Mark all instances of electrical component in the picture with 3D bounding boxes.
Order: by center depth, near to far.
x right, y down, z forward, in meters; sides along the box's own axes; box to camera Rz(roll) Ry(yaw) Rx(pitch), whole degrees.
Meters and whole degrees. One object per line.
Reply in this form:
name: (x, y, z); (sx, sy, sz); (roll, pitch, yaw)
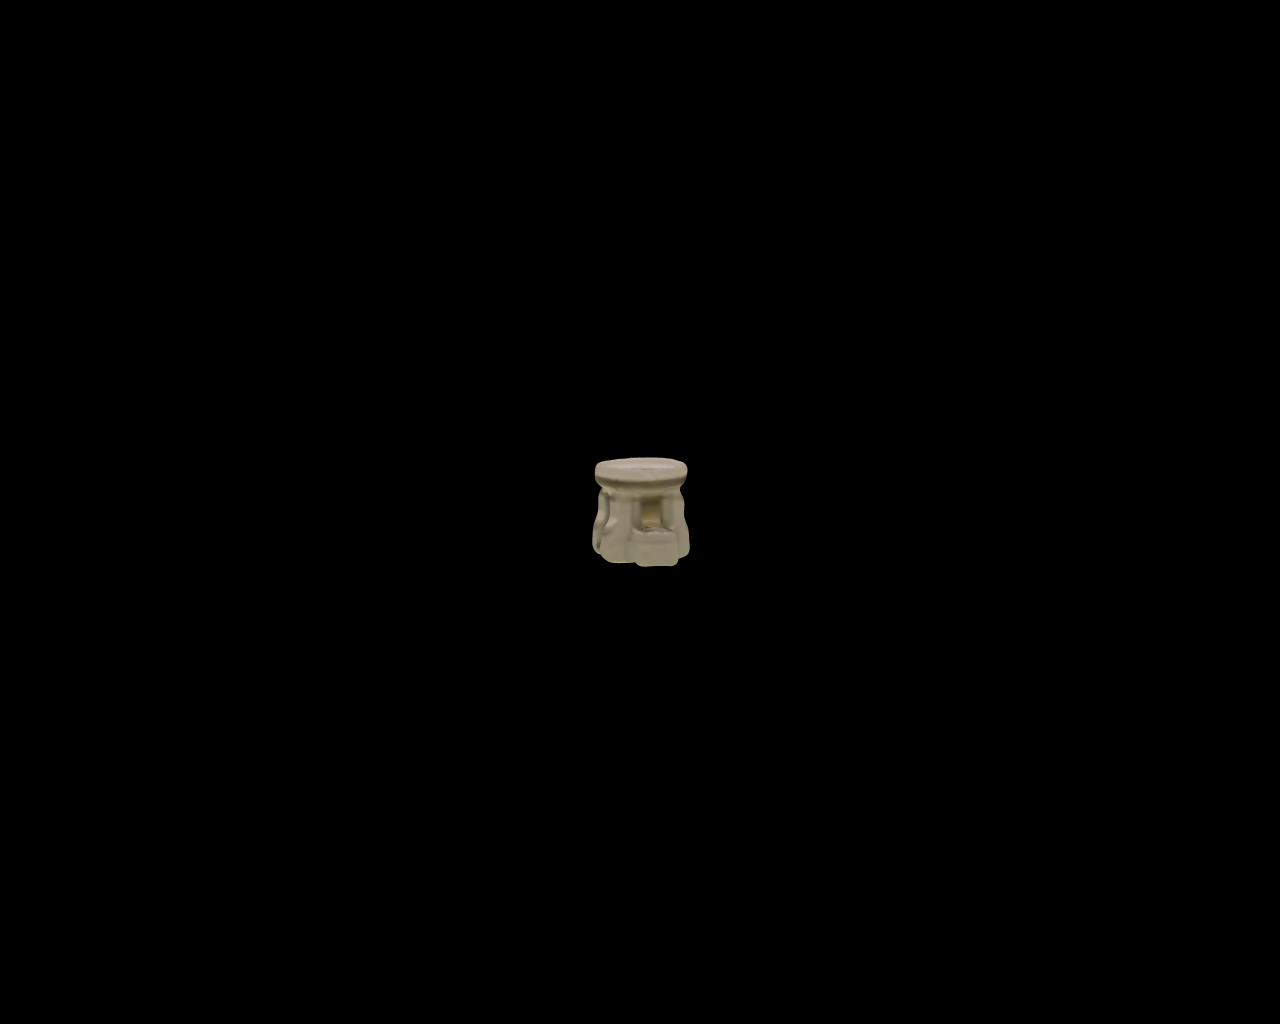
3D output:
electrical component: (0.001, -0.003, 0.650); (0.058, 0.057, 0.078); (-3, 10, -15)
